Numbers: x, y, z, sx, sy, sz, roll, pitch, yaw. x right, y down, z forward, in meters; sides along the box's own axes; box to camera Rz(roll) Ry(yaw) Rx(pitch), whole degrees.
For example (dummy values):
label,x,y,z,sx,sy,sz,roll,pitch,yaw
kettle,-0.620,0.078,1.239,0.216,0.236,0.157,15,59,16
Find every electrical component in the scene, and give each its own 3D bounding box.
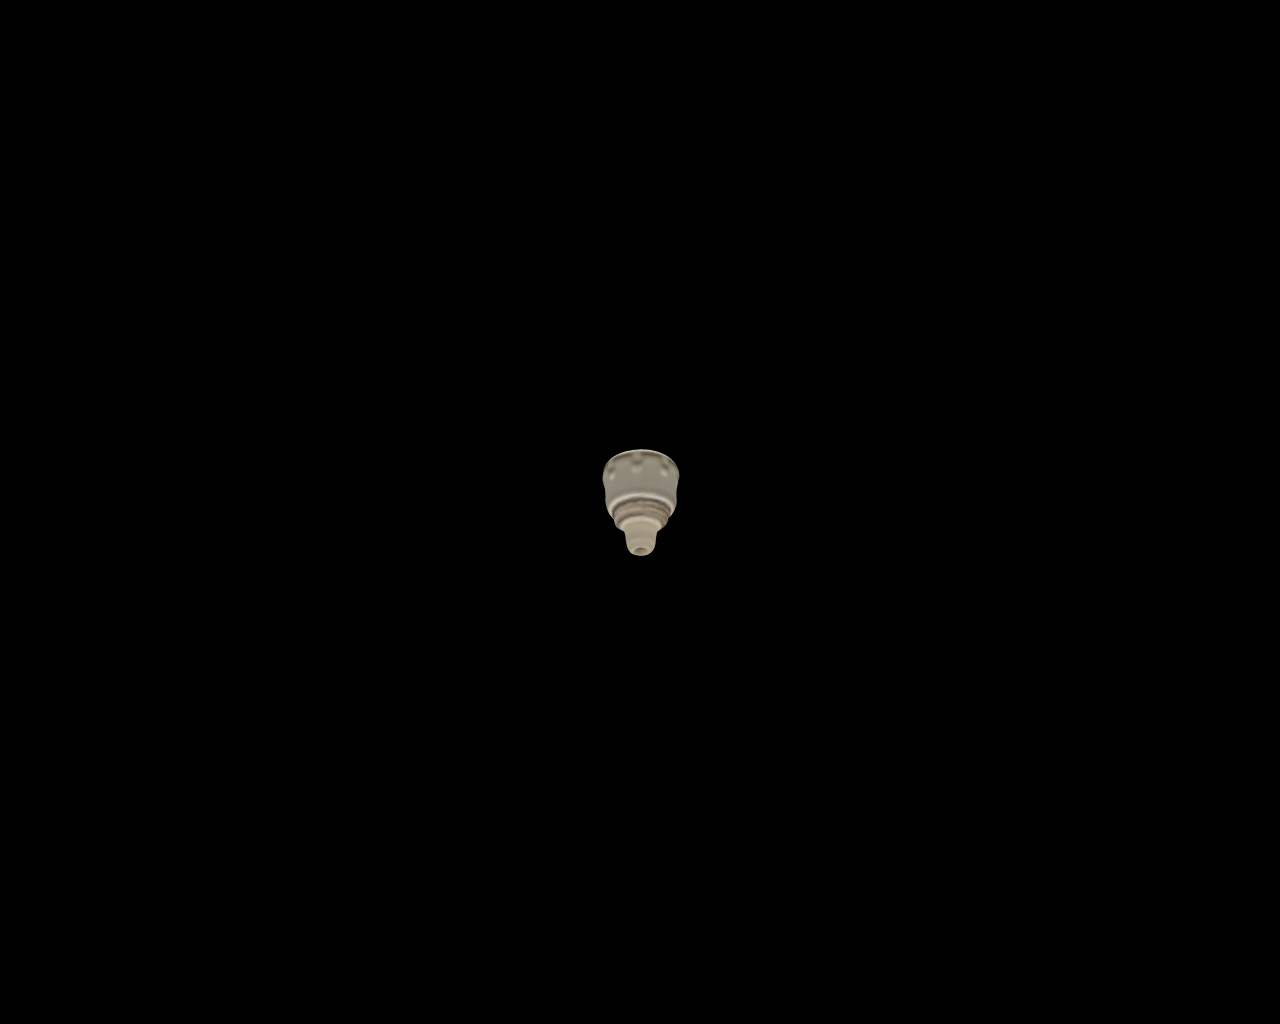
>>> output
label,x,y,z,sx,sy,sz,roll,pitch,yaw
electrical component,0.001,-0.003,0.650,0.048,0.062,0.048,0,-29,0
